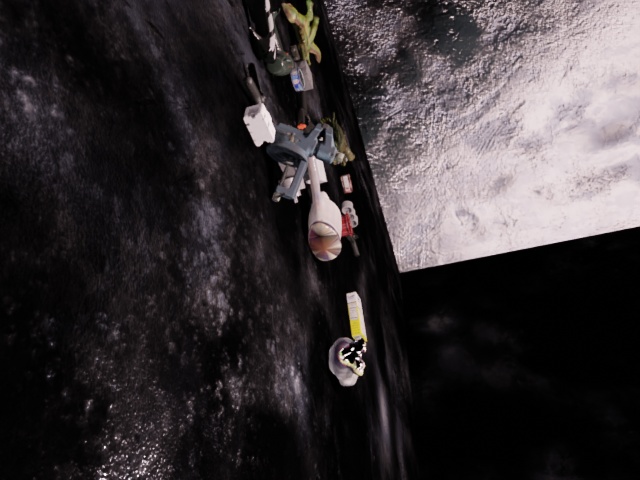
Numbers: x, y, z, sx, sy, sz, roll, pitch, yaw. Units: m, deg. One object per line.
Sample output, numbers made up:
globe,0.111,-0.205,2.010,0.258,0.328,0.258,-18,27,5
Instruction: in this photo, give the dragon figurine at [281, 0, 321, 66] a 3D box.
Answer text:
dragon figurine,-0.063,-0.821,2.128,0.402,0.122,0.248,57,32,-53

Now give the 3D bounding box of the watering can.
watering can,0.005,-0.083,1.654,0.230,0.104,0.340,-85,160,-51

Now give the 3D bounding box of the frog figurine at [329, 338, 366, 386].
frog figurine,0.071,0.378,1.571,0.156,0.123,0.140,120,-37,-50
